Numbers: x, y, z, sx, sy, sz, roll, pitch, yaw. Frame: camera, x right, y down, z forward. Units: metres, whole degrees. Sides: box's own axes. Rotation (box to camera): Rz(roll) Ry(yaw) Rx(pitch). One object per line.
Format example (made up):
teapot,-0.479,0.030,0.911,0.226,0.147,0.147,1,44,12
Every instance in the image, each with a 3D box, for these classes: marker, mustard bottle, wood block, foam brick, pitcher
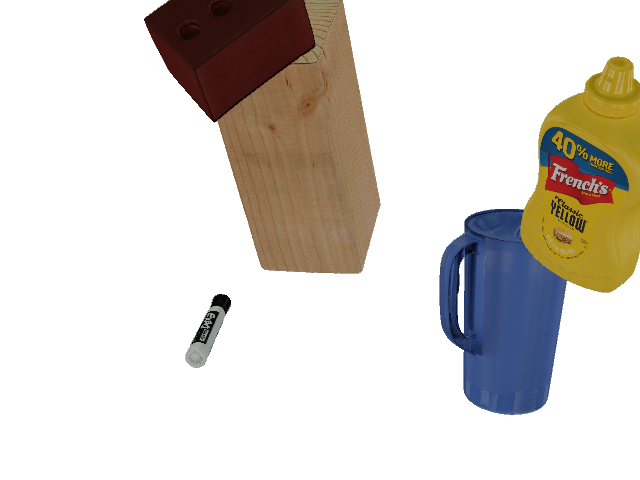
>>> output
marker,-0.103,0.082,0.996,0.020,0.020,0.121,0,22,8
mustard bottle,0.208,-0.054,0.809,0.058,0.192,0.096,-30,52,-29
wood block,-0.017,-0.078,0.842,0.090,0.206,0.090,2,44,17
foam brick,-0.051,-0.119,0.610,0.078,0.053,0.051,-39,-26,-9
pitcher,0.229,0.090,1.327,0.149,0.243,0.144,7,19,16
